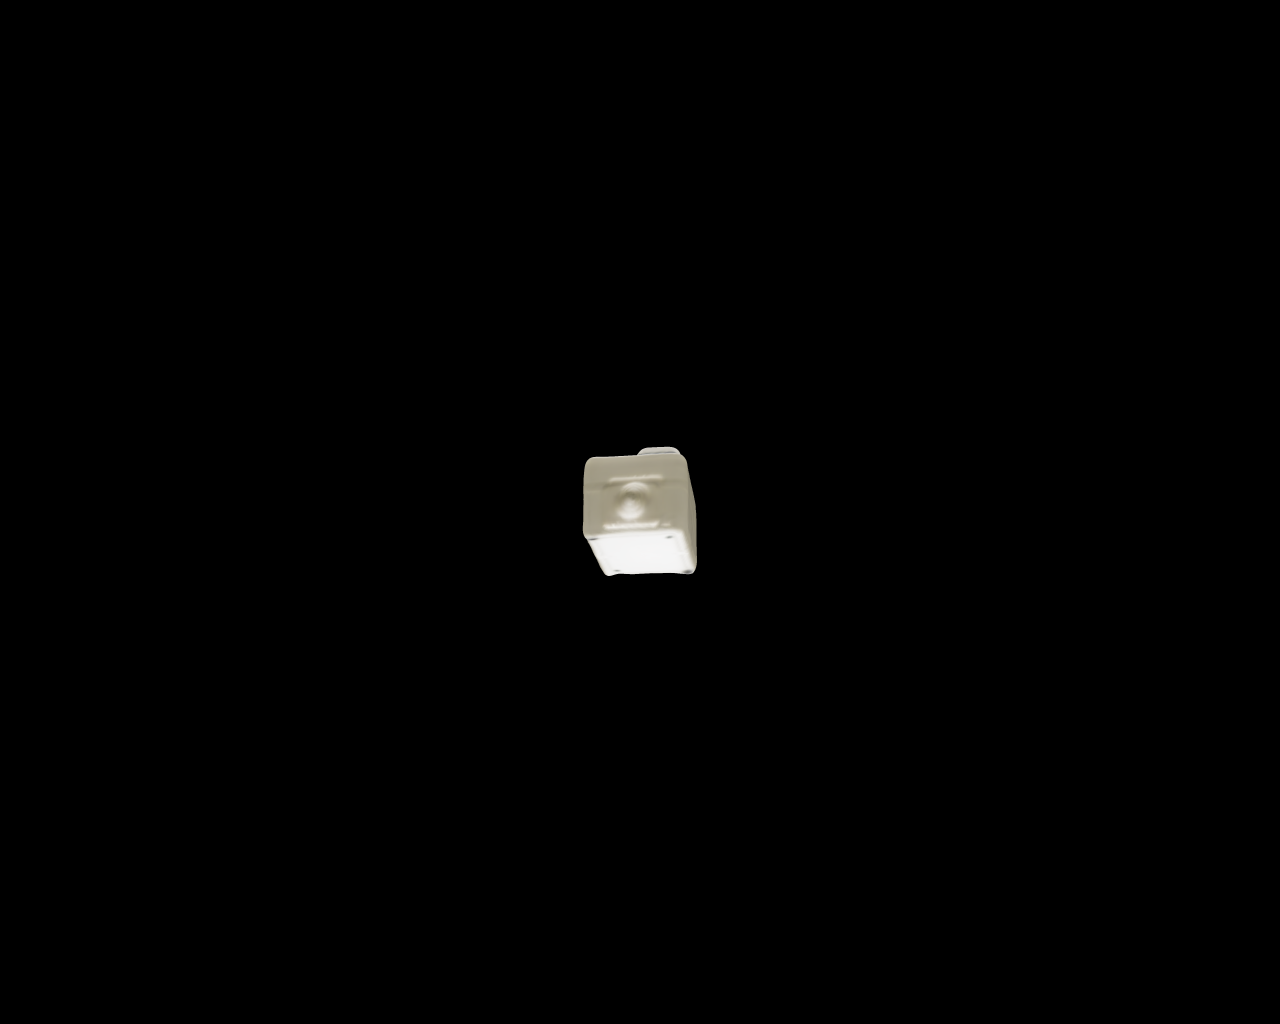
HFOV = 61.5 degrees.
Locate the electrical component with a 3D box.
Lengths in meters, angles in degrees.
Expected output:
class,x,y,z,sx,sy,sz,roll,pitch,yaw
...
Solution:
class,x,y,z,sx,sy,sz,roll,pitch,yaw
electrical component,0.001,-0.003,0.650,0.062,0.061,0.096,-3,-22,7
